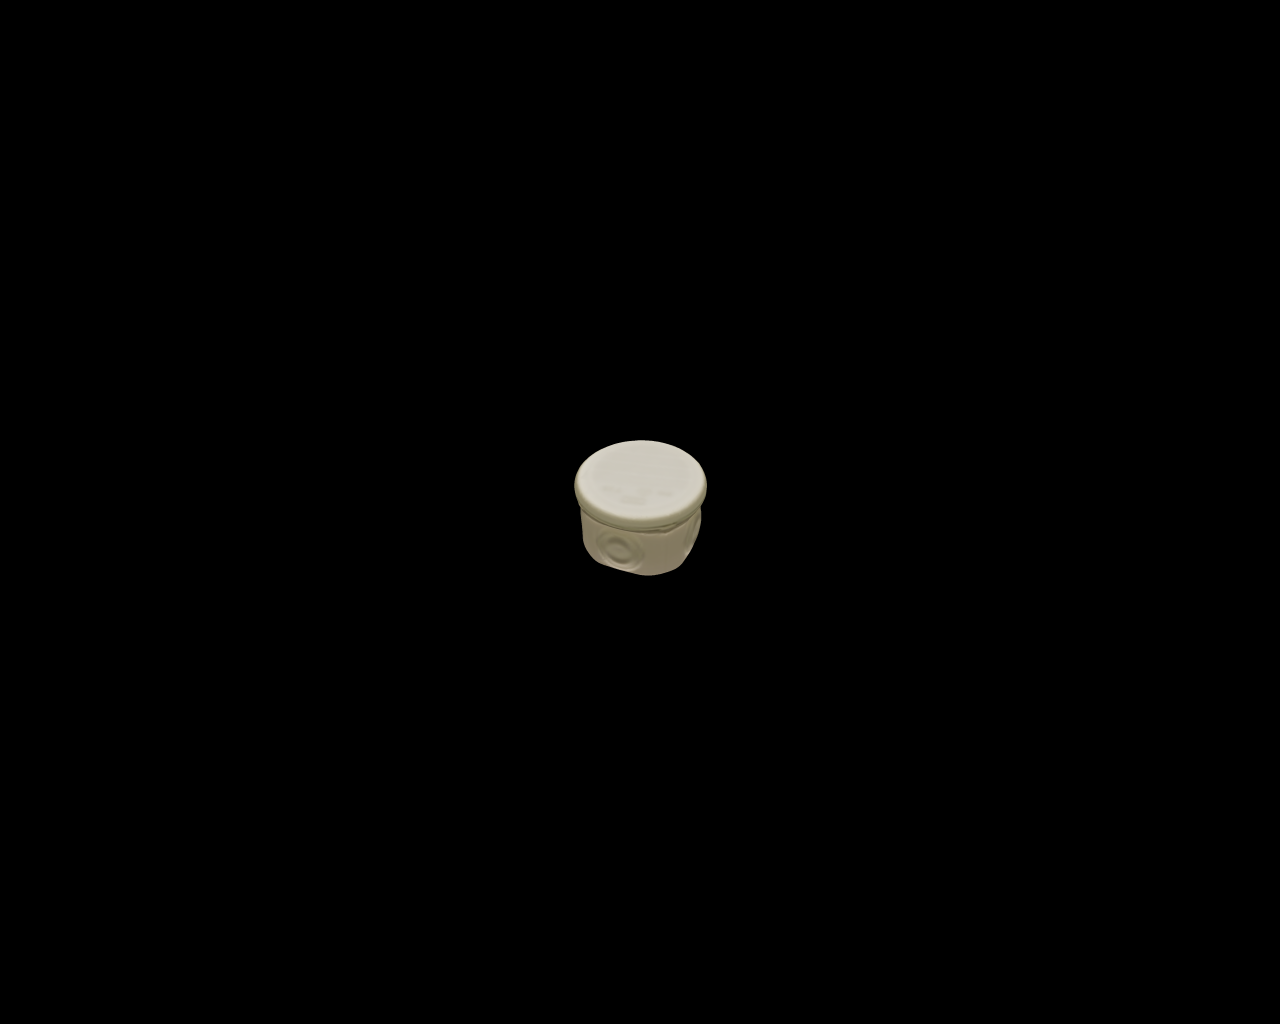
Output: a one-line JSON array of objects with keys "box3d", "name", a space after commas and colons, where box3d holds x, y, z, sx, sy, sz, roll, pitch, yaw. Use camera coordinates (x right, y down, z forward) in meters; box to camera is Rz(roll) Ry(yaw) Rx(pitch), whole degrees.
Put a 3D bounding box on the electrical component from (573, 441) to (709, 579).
[{"box3d": [0.001, -0.003, 0.650, 0.080, 0.050, 0.080, 0, 40, 0], "name": "electrical component"}]
